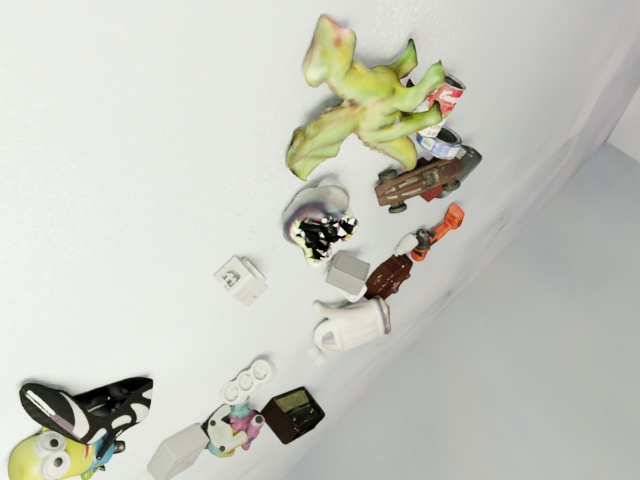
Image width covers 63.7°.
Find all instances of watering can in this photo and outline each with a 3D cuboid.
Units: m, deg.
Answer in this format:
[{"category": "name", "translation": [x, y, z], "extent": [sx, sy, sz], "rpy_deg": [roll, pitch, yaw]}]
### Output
[{"category": "watering can", "translation": [0.088, 0.220, 1.402], "extent": [0.225, 0.106, 0.340], "rpy_deg": [-20, 149, -7]}]

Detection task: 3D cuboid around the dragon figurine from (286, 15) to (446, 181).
[{"category": "dragon figurine", "translation": [0.055, -0.167, 0.768], "extent": [0.243, 0.124, 0.402], "rpy_deg": [-25, 153, -6]}]

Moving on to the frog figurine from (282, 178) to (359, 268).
[{"category": "frog figurine", "translation": [0.003, -0.044, 0.873], "extent": [0.162, 0.122, 0.135], "rpy_deg": [-82, -168, -63]}]
